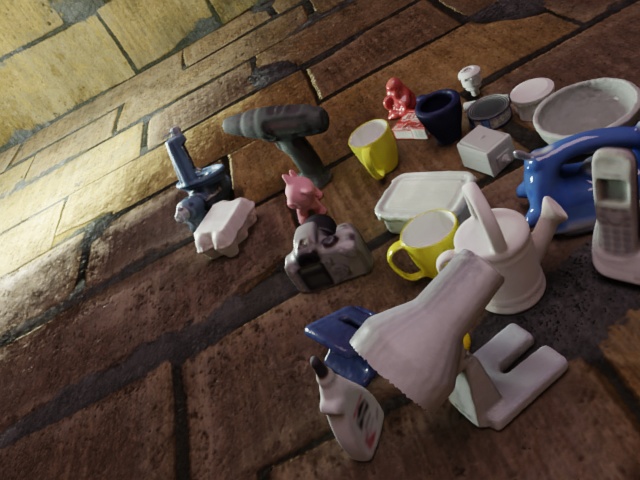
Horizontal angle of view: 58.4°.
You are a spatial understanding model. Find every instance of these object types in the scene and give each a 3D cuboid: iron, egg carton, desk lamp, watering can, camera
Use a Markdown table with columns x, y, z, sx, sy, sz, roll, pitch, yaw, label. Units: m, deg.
| x | y | z | sx | sy | sz | roll | pitch | yaw | label |
| --- | --- | --- | --- | --- | --- | --- | --- | --- | --- |
| 0.409 | -0.107 | 0.821 | 0.257 | 0.142 | 0.118 | -17 | 38 | 20 | iron |
| -0.202 | -0.028 | 1.237 | 0.107 | 0.070 | 0.150 | -6 | 42 | 31 | egg carton |
| 0.159 | 0.123 | 0.661 | 0.203 | 0.214 | 0.117 | -38 | 36 | -9 | desk lamp |
| 0.240 | -0.002 | 0.771 | 0.173 | 0.195 | 0.100 | -35 | 35 | -6 | watering can |
| 0.009 | 0.004 | 1.016 | 0.143 | 0.101 | 0.136 | -19 | 37 | 17 | camera |

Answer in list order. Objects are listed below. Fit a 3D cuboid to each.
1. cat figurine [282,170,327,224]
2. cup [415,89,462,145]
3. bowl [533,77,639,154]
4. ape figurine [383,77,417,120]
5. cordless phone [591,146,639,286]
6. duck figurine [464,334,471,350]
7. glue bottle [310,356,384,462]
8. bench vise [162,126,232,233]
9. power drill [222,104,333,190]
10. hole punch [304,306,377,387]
| x | y | z | sx | sy | sz | roll | pitch | yaw | label |
| --- | --- | --- | --- | --- | --- | --- | --- | --- | --- |
| -0.039 | -0.098 | 1.161 | 0.067 | 0.118 | 0.127 | -27 | 35 | 6 | cat figurine |
| 0.239 | -0.244 | 1.152 | 0.092 | 0.095 | 0.117 | -36 | 35 | -7 | cup |
| 0.448 | -0.194 | 0.956 | 0.167 | 0.075 | 0.167 | -20 | 37 | 16 | bowl |
| 0.177 | -0.327 | 1.302 | 0.076 | 0.092 | 0.077 | -33 | 35 | -2 | ape figurine |
| 0.402 | -0.029 | 0.693 | 0.147 | 0.185 | 0.094 | 10 | 52 | 43 | cordless phone |
| 0.145 | 0.124 | 0.782 | 0.104 | 0.086 | 0.077 | -9 | 41 | 29 | duck figurine |
| 0.028 | 0.198 | 0.703 | 0.037 | 0.174 | 0.078 | -8 | 41 | 29 | glue bottle |
| -0.283 | -0.139 | 1.301 | 0.121 | 0.220 | 0.207 | -23 | 36 | 11 | bench vise |
| -0.071 | -0.198 | 1.227 | 0.229 | 0.209 | 0.075 | -11 | 40 | 26 | power drill |
| 0.047 | 0.139 | 0.832 | 0.101 | 0.091 | 0.108 | -46 | 38 | -20 | hole punch |
